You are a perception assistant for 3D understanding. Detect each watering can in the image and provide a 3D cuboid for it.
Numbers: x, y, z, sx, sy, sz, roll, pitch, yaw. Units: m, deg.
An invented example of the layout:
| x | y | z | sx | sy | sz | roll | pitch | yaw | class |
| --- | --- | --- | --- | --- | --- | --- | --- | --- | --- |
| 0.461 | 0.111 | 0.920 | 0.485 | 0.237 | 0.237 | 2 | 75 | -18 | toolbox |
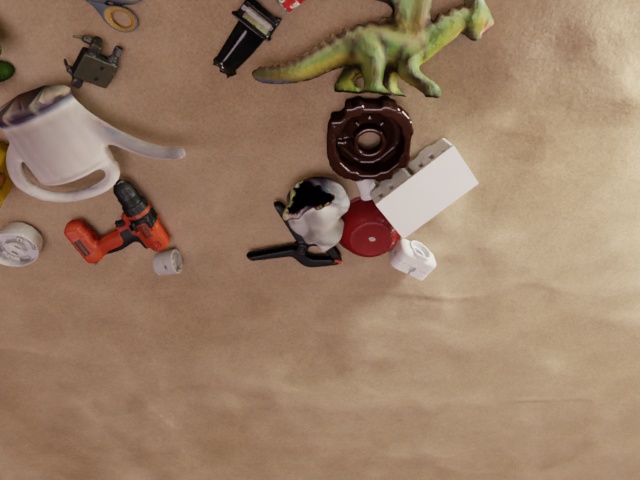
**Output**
| x | y | z | sx | sy | sz | roll | pitch | yaw | class |
| --- | --- | --- | --- | --- | --- | --- | --- | --- | --- |
| -0.445 | -0.187 | 0.960 | 0.346 | 0.106 | 0.220 | -16 | 123 | 11 | watering can |

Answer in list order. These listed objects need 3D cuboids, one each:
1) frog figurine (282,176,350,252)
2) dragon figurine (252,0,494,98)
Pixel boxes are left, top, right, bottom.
| x | y | z | sx | sy | sz | roll | pitch | yaw | class |
| --- | --- | --- | --- | --- | --- | --- | --- | --- | --- |
| 0.003 | -0.054 | 1.074 | 0.137 | 0.125 | 0.157 | -34 | 143 | 6 | frog figurine |
| 0.097 | -0.364 | 0.872 | 0.410 | 0.124 | 0.239 | 4 | 108 | -6 | dragon figurine |
